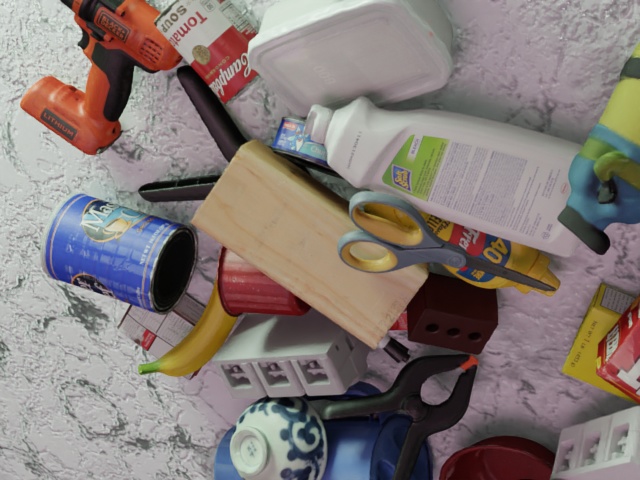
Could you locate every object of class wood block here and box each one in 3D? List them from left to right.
[{"bbox_3d":[-0.006,0.001,1.009,0.206,0.090,0.090,35,101,-1],"label":"wood block"}]

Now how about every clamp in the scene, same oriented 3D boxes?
[{"bbox_3d":[-0.078,-0.075,1.077,0.210,0.036,0.165,22,125,9],"label":"clamp"},{"bbox_3d":[0.087,0.170,1.105,0.120,0.171,0.039,42,177,-2],"label":"clamp"}]

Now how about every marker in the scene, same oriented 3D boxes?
[{"bbox_3d":[0.043,0.087,1.101,0.121,0.020,0.020,38,133,-2],"label":"marker"}]

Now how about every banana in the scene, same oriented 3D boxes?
[{"bbox_3d":[-0.123,0.084,1.184,0.198,0.069,0.037,-56,46,13],"label":"banana"}]

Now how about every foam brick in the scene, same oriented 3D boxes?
[{"bbox_3d":[0.129,0.072,1.045,0.078,0.051,0.053,12,134,-10],"label":"foam brick"}]

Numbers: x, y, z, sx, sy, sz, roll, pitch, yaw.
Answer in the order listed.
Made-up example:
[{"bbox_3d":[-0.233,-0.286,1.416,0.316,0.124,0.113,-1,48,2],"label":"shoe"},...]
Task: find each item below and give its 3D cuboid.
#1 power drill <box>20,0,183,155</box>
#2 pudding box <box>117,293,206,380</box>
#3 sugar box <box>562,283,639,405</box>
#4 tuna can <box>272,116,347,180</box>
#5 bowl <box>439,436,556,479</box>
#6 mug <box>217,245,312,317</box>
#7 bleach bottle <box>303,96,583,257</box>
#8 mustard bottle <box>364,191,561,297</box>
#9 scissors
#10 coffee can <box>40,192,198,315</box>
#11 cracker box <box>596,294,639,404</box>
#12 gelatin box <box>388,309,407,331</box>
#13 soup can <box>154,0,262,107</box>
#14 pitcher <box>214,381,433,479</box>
[{"bbox_3d":[-0.238,-0.188,1.066,0.184,0.057,0.188,36,133,0],"label":"power drill"},{"bbox_3d":[-0.174,0.102,1.261,0.113,0.039,0.090,34,130,-2],"label":"pudding box"},{"bbox_3d":[0.325,0.117,0.992,0.176,0.048,0.093,24,131,13],"label":"sugar box"},{"bbox_3d":[-0.001,-0.084,0.993,0.086,0.086,0.034,20,89,15],"label":"tuna can"},{"bbox_3d":[0.214,0.266,1.157,0.162,0.055,0.162,15,129,19],"label":"bowl"},{"bbox_3d":[-0.047,0.042,1.121,0.082,0.093,0.117,2,155,21],"label":"mug"},{"bbox_3d":[0.110,-0.070,0.913,0.251,0.068,0.103,19,107,2],"label":"bleach bottle"},{"bbox_3d":[0.140,-0.009,0.992,0.191,0.058,0.096,35,133,1],"label":"mustard bottle"},{"bbox_3d":[0.102,0.022,0.943,0.201,0.016,0.096,30,131,-19],"label":"scissors"},{"bbox_3d":[-0.220,0.014,1.176,0.140,0.102,0.103,17,130,17],"label":"coffee can"},{"bbox_3d":[0.359,0.070,0.887,0.164,0.072,0.214,34,117,4],"label":"cracker box"},{"bbox_3d":[0.062,0.053,1.099,0.073,0.030,0.089,-3,121,31],"label":"gelatin box"},{"bbox_3d":[-0.095,-0.183,0.984,0.102,0.068,0.069,48,132,-9],"label":"soup can"},{"bbox_3d":[-0.003,0.256,1.231,0.243,0.149,0.144,-6,146,35],"label":"pitcher"}]
